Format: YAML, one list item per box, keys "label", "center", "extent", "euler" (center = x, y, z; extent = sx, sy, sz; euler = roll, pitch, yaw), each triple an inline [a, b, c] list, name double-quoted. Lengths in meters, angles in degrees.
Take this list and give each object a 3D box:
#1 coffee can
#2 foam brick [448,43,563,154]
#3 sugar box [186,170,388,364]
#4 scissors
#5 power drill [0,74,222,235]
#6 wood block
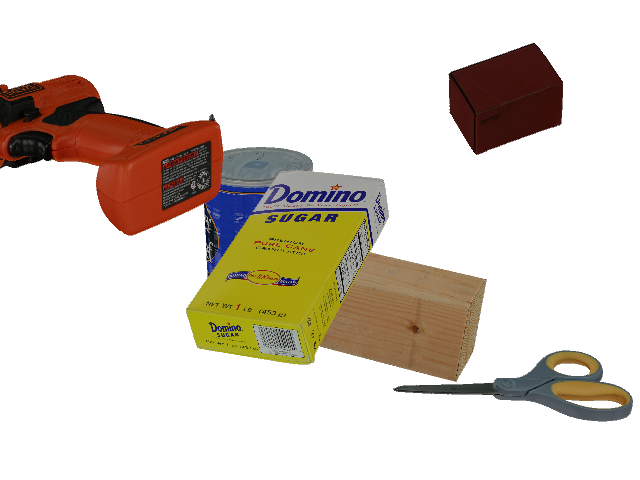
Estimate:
- label: "coffee can"
  center: [-0.058, -0.007, 1.004]
  extent: [0.103, 0.140, 0.103]
  euler: [0, 22, 0]
- label: "foam brick"
  center: [0.150, -0.115, 0.863]
  extent: [0.078, 0.051, 0.053]
  euler: [-19, -36, -6]
- label: "sugar box"
  center: [-0.020, 0.014, 0.803]
  extent: [0.093, 0.048, 0.176]
  euler: [7, 43, 21]
- label: "scissors"
  center: [0.165, 0.117, 0.918]
  extent: [0.202, 0.016, 0.096]
  euler: [9, 28, 3]
- label: "power drill"
  center: [-0.174, -0.060, 0.714]
  extent: [0.188, 0.057, 0.184]
  euler: [19, 32, 30]
- label: "wood block"
  center: [0.064, 0.073, 1.157]
  extent: [0.206, 0.091, 0.090]
  euler: [13, 22, 17]
